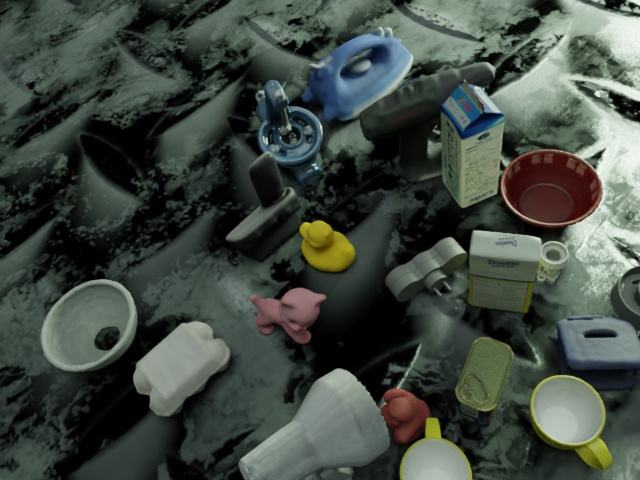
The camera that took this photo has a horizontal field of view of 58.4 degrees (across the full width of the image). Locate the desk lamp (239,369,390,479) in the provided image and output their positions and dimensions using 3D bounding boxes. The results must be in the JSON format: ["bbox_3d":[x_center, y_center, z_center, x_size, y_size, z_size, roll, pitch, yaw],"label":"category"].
[{"bbox_3d":[-0.010,0.281,0.736,0.203,0.214,0.117,-36,58,-11],"label":"desk lamp"}]

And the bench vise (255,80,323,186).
[{"bbox_3d":[-0.085,-0.223,1.068,0.206,0.220,0.122,37,72,29],"label":"bench vise"}]

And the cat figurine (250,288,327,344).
[{"bbox_3d":[-0.051,0.110,0.911,0.127,0.118,0.067,9,61,18],"label":"cat figurine"}]

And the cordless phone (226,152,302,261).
[{"bbox_3d":[-0.112,-0.064,0.994,0.094,0.185,0.148,35,71,29],"label":"cordless phone"}]

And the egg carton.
[{"bbox_3d":[-0.221,0.204,0.919,0.150,0.069,0.107,-43,59,-15],"label":"egg carton"}]

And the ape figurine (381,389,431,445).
[{"bbox_3d":[0.117,0.244,0.805,0.076,0.092,0.078,1,58,13],"label":"ape figurine"}]

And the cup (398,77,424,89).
[{"bbox_3d":[0.200,-0.256,1.101,0.091,0.095,0.118,34,71,28],"label":"cup"}]

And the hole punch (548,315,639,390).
[{"bbox_3d":[0.388,0.150,0.805,0.108,0.091,0.101,-3,58,11],"label":"hole punch"}]

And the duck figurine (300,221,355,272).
[{"bbox_3d":[0.009,0.004,0.985,0.104,0.086,0.077,25,67,25],"label":"duck figurine"}]

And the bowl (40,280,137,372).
[{"bbox_3d":[-0.381,0.156,0.981,0.167,0.075,0.167,-6,57,9],"label":"bowl"}]

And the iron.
[{"bbox_3d":[0.083,-0.358,1.163,0.258,0.142,0.118,-36,58,-11],"label":"iron"}]

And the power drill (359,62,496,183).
[{"bbox_3d":[0.188,-0.200,1.000,0.229,0.209,0.075,-16,56,3],"label":"power drill"}]
